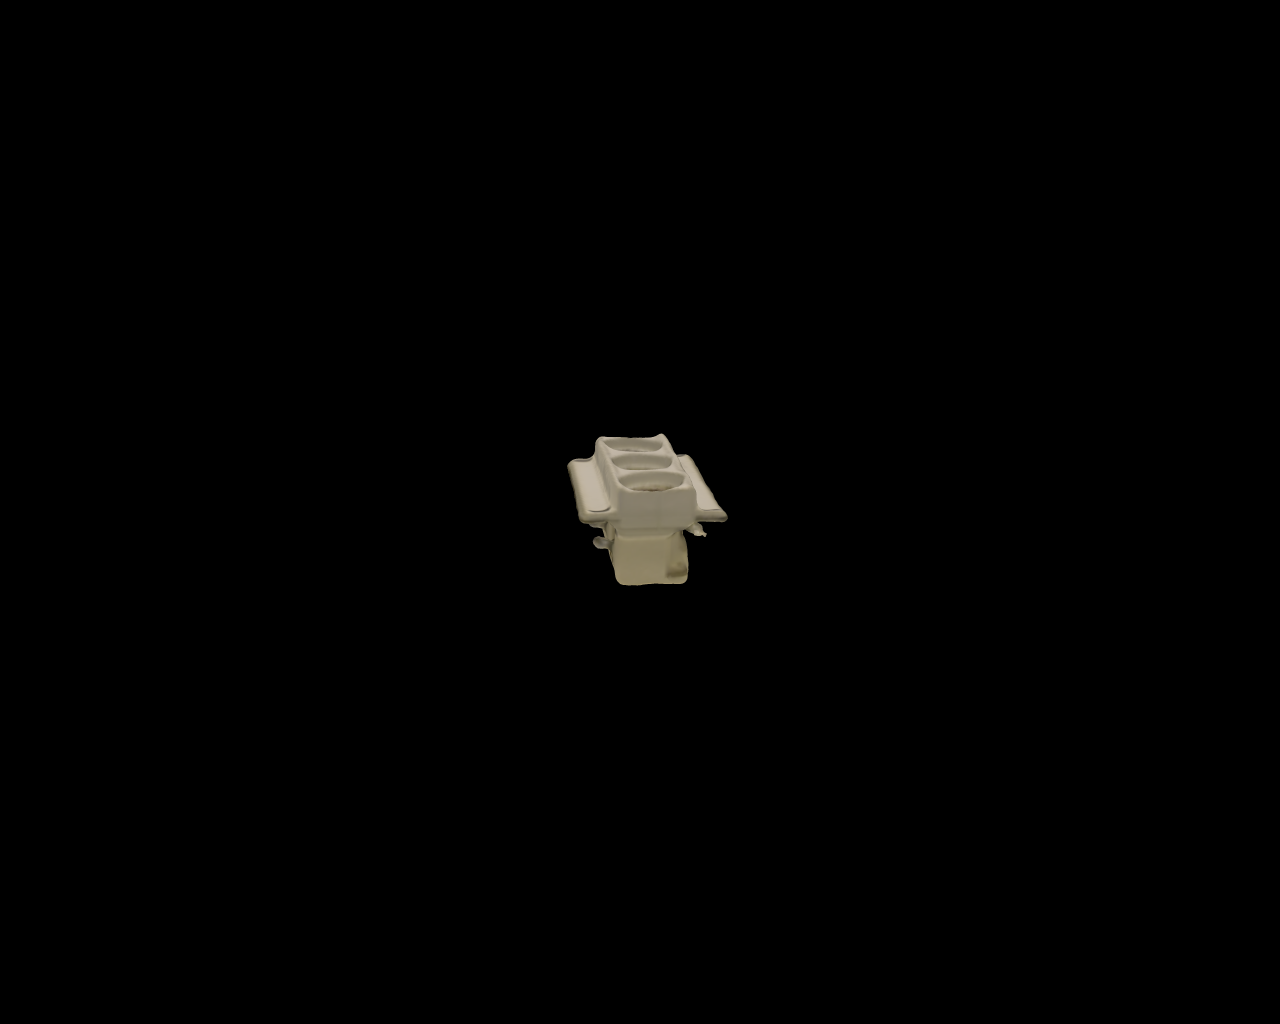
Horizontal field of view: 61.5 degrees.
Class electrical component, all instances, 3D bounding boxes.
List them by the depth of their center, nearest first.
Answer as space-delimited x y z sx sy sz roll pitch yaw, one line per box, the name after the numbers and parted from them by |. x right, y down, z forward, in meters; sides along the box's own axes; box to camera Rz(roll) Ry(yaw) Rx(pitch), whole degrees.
0.001 -0.003 0.650 0.079 0.063 0.121 -2 18 -7 | electrical component
